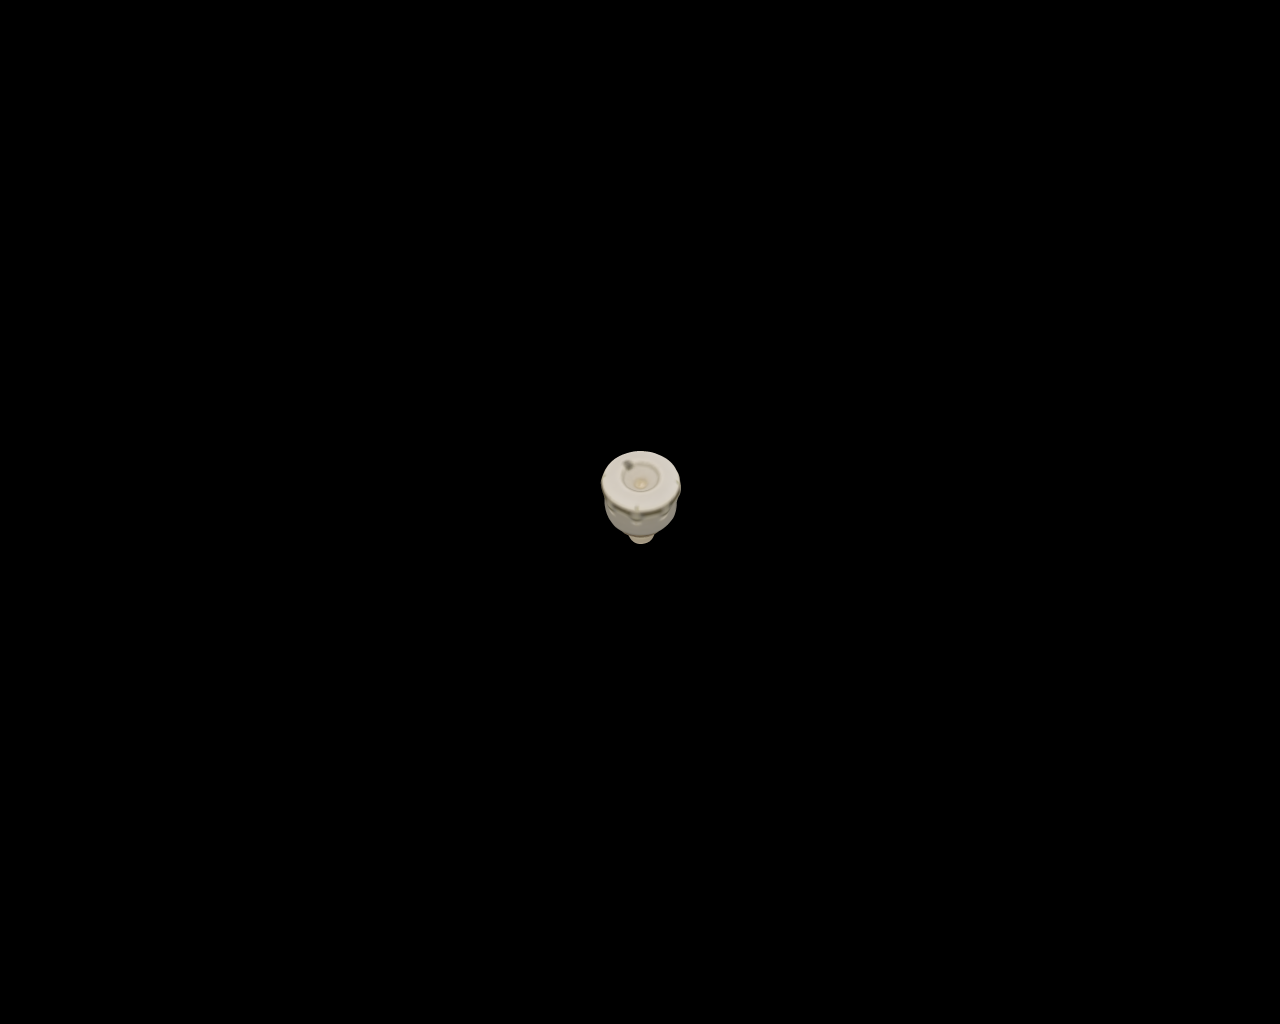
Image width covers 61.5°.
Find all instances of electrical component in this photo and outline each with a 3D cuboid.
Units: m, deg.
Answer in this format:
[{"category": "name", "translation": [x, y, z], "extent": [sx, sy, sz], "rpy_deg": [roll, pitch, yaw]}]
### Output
[{"category": "electrical component", "translation": [0.001, -0.003, 0.650], "extent": [0.048, 0.048, 0.062], "rpy_deg": [0, -37, 0]}]
